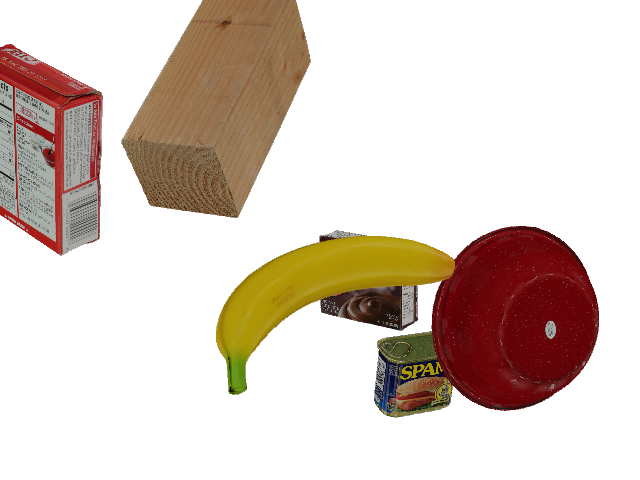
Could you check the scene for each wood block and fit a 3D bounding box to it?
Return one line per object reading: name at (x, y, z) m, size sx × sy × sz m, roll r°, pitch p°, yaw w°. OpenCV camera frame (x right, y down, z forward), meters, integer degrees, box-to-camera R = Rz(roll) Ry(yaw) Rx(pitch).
wood block at (-0.089, -0.130, 0.973) m, size 0.091 × 0.206 × 0.090 m, roll 8°, pitch -37°, yaw 19°

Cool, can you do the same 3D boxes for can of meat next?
can of meat at (0.118, 0.166, 1.324) m, size 0.102 × 0.084 × 0.057 m, roll -6°, pitch 27°, yaw -21°

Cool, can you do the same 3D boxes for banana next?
banana at (0.001, 0.034, 0.718) m, size 0.197 × 0.069 × 0.037 m, roll -27°, pitch -11°, yaw -29°

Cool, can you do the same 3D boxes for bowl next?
bowl at (0.177, 0.070, 0.898) m, size 0.161 × 0.162 × 0.055 m, roll 0°, pitch 6°, yaw -21°

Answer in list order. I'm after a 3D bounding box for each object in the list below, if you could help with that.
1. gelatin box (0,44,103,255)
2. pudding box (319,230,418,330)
gelatin box at (-0.147, -0.048, 0.555) m, size 0.073 × 0.089 × 0.030 m, roll 29°, pitch 37°, yaw 30°
pudding box at (0.052, 0.042, 1.163) m, size 0.114 × 0.090 × 0.039 m, roll 9°, pitch 19°, yaw 35°
